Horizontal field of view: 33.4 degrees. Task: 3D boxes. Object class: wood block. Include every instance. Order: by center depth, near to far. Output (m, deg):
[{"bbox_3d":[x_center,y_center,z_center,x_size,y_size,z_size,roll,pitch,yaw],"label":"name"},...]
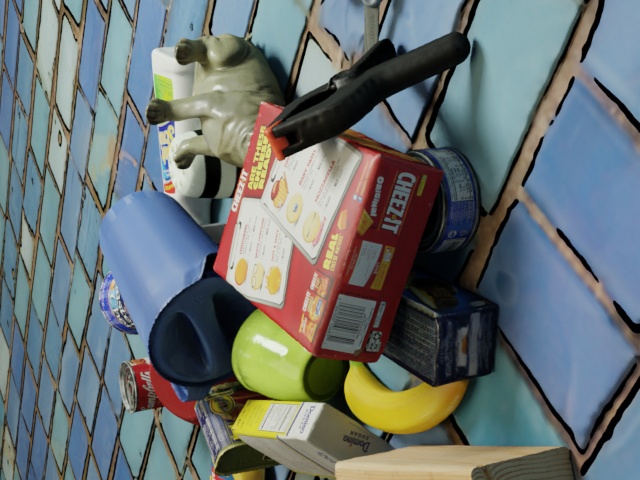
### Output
[{"bbox_3d":[0.102,0.213,0.837,0.206,0.090,0.091,-20,78,62],"label":"wood block"}]

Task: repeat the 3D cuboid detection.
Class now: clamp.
[{"bbox_3d":[0.025,-0.119,0.847,0.039,0.171,0.120,64,167,-14],"label":"clamp"}]

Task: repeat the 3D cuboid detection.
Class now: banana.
[{"bbox_3d":[0.067,0.138,0.940,0.198,0.037,0.069,3,99,62],"label":"banana"}]

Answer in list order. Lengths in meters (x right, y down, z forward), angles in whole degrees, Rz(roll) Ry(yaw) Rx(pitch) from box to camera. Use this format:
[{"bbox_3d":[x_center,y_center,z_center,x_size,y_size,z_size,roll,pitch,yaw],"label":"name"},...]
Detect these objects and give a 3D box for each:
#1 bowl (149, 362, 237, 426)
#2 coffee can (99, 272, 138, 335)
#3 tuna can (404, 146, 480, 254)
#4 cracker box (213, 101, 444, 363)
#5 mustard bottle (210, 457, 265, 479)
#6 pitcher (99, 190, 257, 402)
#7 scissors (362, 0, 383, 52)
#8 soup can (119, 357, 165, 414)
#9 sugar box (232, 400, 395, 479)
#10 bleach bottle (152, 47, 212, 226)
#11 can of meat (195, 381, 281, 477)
[{"bbox_3d":[-0.153,0.164,1.280,0.162,0.055,0.162,18,122,33],"label":"bowl"},{"bbox_3d":[-0.222,0.071,1.403,0.141,0.102,0.103,-15,83,63],"label":"coffee can"},{"bbox_3d":[0.090,-0.032,0.861,0.086,0.033,0.086,22,115,59],"label":"tuna can"},{"bbox_3d":[-0.001,-0.013,0.893,0.214,0.072,0.164,33,108,58],"label":"cracker box"},{"bbox_3d":[-0.099,0.286,1.267,0.096,0.058,0.192,-145,54,-58],"label":"mustard bottle"},{"bbox_3d":[-0.162,0.052,1.172,0.145,0.149,0.243,47,180,-39],"label":"pitcher"},{"bbox_3d":[0.059,-0.214,0.887,0.096,0.016,0.202,2,121,34],"label":"scissors"},{"bbox_3d":[-0.203,0.184,1.393,0.069,0.102,0.068,23,116,59],"label":"soup can"},{"bbox_3d":[-0.009,0.195,1.040,0.177,0.093,0.048,-17,42,60],"label":"sugar box"},{"bbox_3d":[-0.158,-0.102,1.288,0.103,0.068,0.251,32,127,57],"label":"bleach bottle"},{"bbox_3d":[-0.078,0.201,1.164,0.084,0.101,0.057,63,147,37],"label":"can of meat"}]
